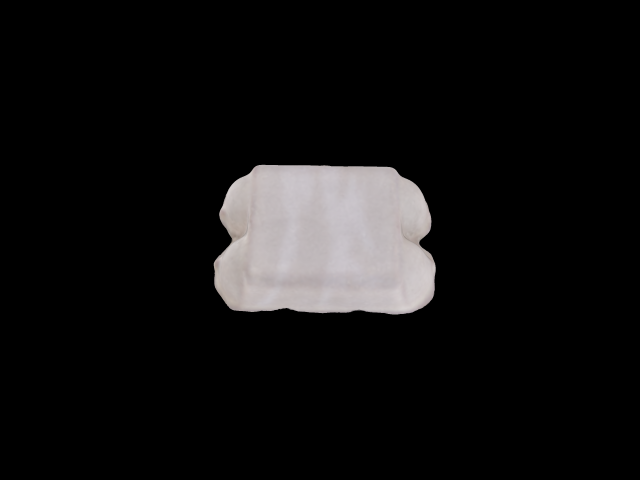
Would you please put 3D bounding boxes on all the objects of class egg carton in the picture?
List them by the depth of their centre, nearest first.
[{"bbox_3d":[0.004,0.001,0.400,0.150,0.069,0.107,0,65,0],"label":"egg carton"}]
